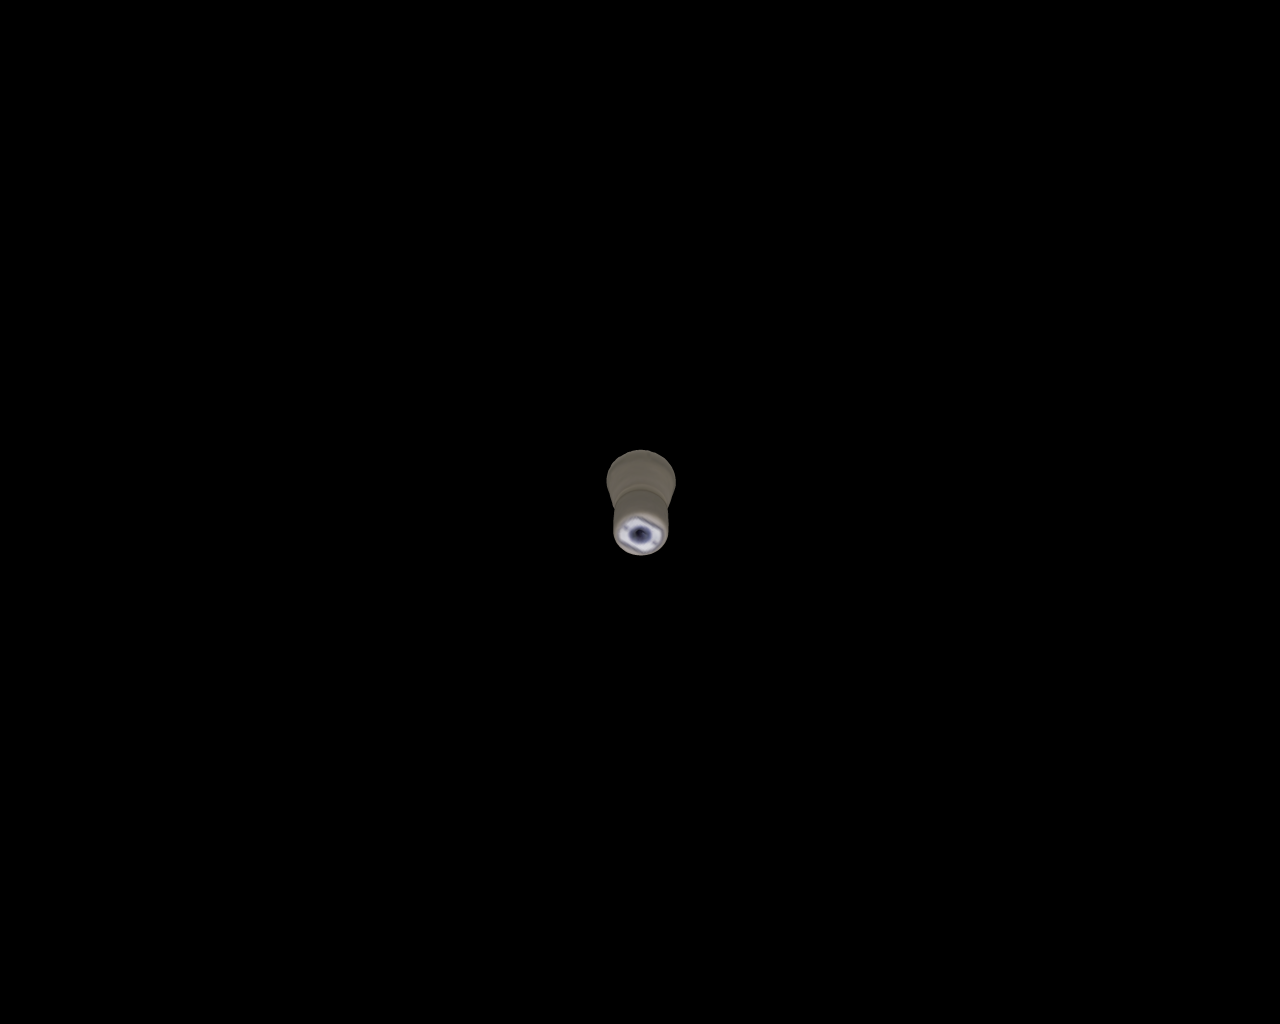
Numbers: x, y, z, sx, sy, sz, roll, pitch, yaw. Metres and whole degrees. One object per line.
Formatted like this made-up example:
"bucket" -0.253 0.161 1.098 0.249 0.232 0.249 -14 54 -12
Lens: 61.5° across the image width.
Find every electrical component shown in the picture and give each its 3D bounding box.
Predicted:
"electrical component" 0.001 -0.003 0.650 0.044 0.044 0.065 0 34 0
